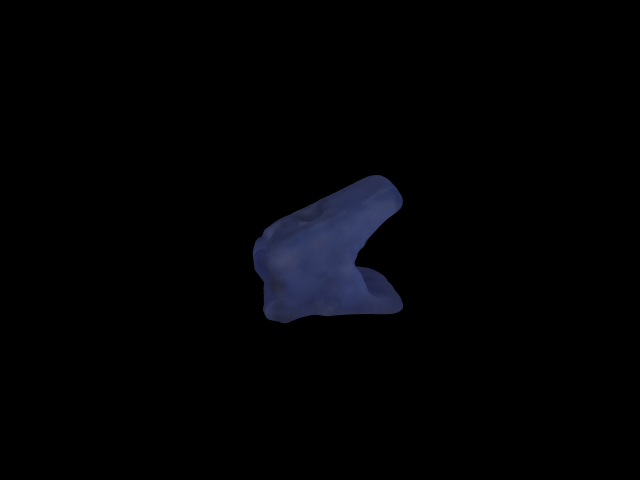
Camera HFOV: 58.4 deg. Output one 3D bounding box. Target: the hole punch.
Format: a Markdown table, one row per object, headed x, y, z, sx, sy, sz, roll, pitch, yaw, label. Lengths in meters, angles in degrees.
| x | y | z | sx | sy | sz | roll | pitch | yaw | label |
| --- | --- | --- | --- | --- | --- | --- | --- | --- | --- |
| 0.004 | 0.001 | 0.400 | 0.101 | 0.091 | 0.108 | -1 | 11 | -7 | hole punch |
